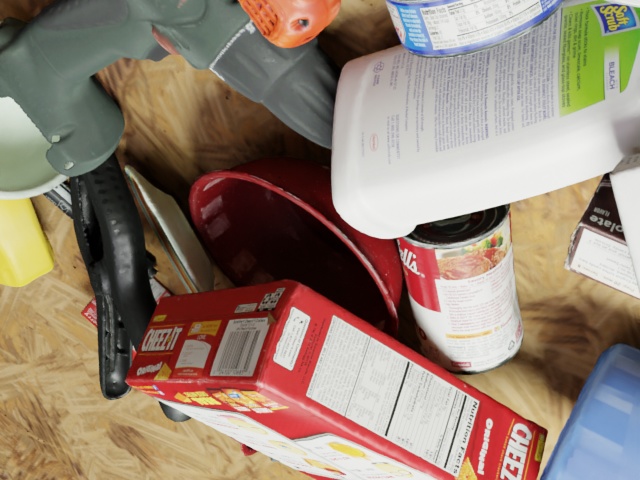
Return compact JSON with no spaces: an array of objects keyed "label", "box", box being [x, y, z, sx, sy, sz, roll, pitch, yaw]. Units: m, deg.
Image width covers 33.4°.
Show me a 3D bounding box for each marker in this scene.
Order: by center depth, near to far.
[{"label":"marker","box":[-0.174,-0.012,0.825,0.121,0.020,0.020,41,138,-5]}]

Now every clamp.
[{"label":"clamp","box":[-0.140,0.030,0.763,0.165,0.036,0.210,9,110,59]}]

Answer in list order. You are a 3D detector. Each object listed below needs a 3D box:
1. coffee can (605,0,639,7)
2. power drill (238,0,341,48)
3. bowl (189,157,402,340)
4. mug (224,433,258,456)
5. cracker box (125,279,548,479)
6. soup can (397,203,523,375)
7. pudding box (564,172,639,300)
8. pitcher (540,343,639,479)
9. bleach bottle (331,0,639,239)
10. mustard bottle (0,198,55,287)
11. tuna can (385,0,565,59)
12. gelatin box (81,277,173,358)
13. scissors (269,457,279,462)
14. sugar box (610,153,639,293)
[{"label":"coffee can","box":[0.137,-0.174,0.405,0.103,0.102,0.140,20,135,18]},{"label":"power drill","box":[-0.027,-0.196,0.487,0.184,0.057,0.188,52,154,-5]},{"label":"bowl","box":[-0.004,0.001,0.678,0.162,0.055,0.162,31,152,18]},{"label":"mug","box":[-0.061,0.104,0.811,0.081,0.093,0.117,28,174,18]},{"label":"cracker box","box":[0.010,0.104,0.670,0.213,0.072,0.164,32,157,-28]},{"label":"soup can","box":[0.085,0.022,0.641,0.069,0.068,0.102,8,131,29]},{"label":"pudding box","box":[0.190,-0.003,0.530,0.114,0.090,0.039,22,137,18]},{"label":"pitcher","box":[0.252,0.166,0.611,0.243,0.149,0.145,26,175,18]},{"label":"bleach bottle","box":[0.122,-0.068,0.516,0.251,0.102,0.068,-10,160,39]},{"label":"mustard bottle","box":[-0.264,-0.061,0.811,0.096,0.058,0.191,32,144,45]},{"label":"tuna can","box":[0.073,-0.122,0.508,0.086,0.086,0.033,-1,128,35]},{"label":"gelatin box","box":[-0.142,0.067,0.865,0.089,0.030,0.073,44,138,-6]},{"label":"scissors","box":[0.021,0.147,0.835,0.096,0.016,0.202,30,138,9]},{"label":"sugar box","box":[0.219,-0.009,0.439,0.176,0.048,0.093,-12,100,28]}]
